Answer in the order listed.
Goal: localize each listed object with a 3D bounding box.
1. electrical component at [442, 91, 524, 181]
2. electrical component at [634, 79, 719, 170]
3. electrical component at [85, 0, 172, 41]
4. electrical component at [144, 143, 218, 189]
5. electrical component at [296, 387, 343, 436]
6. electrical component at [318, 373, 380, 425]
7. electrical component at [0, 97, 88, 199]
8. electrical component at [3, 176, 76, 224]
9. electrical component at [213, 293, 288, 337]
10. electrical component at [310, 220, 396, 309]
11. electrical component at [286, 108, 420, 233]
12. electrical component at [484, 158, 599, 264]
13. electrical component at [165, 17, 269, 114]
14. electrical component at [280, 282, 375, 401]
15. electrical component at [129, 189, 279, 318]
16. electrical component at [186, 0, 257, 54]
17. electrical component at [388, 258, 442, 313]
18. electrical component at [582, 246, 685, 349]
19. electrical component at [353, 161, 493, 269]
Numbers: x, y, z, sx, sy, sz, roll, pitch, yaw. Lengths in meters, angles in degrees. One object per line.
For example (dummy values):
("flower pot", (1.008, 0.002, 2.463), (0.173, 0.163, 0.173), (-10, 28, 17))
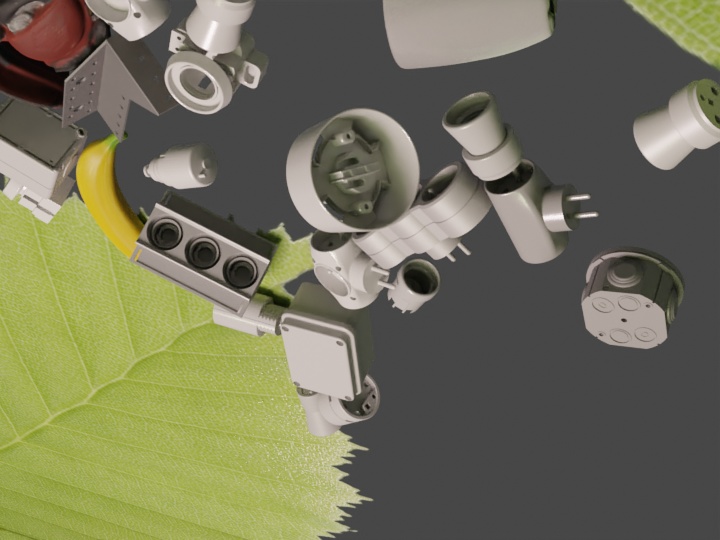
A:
("electrical component", (0.095, -0.102, 0.820), (0.045, 0.045, 0.055), (-8, 132, 38))
("electrical component", (0.224, -0.101, 0.742), (0.045, 0.045, 0.055), (38, 141, -15))
("electrical component", (-0.174, -0.226, 0.835), (0.079, 0.044, 0.077), (-8, 132, 37))
("electrical component", (-0.167, -0.095, 0.992), (0.078, 0.040, 0.040), (-2, 135, 34))
("electrical component", (-0.047, 0.151, 1.217), (0.044, 0.044, 0.065), (4, 133, 28))
("electrical component", (-0.013, 0.140, 1.173), (0.055, 0.055, 0.047), (38, 146, -15))
("electrical component", (-0.322, -0.122, 1.036), (0.096, 0.061, 0.061), (31, 143, -6))
("electrical component", (-0.331, -0.084, 1.102), (0.055, 0.048, 0.066), (32, 144, -20))
("electrical component", (-0.108, 0.046, 1.124), (0.081, 0.043, 0.043), (15, 142, 15))
("electrical component", (0.000, 0.000, 0.992), (0.079, 0.044, 0.077), (19, 147, 40))
("electrical component", (-0.008, -0.078, 0.871), (0.064, 0.099, 0.099), (-9, 131, 46))
("electrical component", (0.149, -0.048, 0.852), (0.079, 0.044, 0.077), (-4, 133, 35))
("electrical component", (-0.122, -0.163, 0.867), (0.078, 0.057, 0.058), (26, 144, 1))
("electrical component", (-0.033, 0.075, 1.101), (0.078, 0.057, 0.113), (14, 142, 17))
("electrical component", (-0.151, -0.015, 1.054), (0.121, 0.078, 0.063), (27, 173, 0))
("electrical component", (-0.105, -0.200, 0.823), (0.045, 0.045, 0.055), (30, 143, -4))
("electrical component", (0.049, 0.016, 0.996), (0.040, 0.040, 0.046), (29, 149, -4))
("electrical component", (0.223, 0.023, 0.887), (0.080, 0.051, 0.080), (17, 142, 13))
("electrical component", (0.063, -0.034, 0.914), (0.074, 0.052, 0.138), (42, 141, -20))
